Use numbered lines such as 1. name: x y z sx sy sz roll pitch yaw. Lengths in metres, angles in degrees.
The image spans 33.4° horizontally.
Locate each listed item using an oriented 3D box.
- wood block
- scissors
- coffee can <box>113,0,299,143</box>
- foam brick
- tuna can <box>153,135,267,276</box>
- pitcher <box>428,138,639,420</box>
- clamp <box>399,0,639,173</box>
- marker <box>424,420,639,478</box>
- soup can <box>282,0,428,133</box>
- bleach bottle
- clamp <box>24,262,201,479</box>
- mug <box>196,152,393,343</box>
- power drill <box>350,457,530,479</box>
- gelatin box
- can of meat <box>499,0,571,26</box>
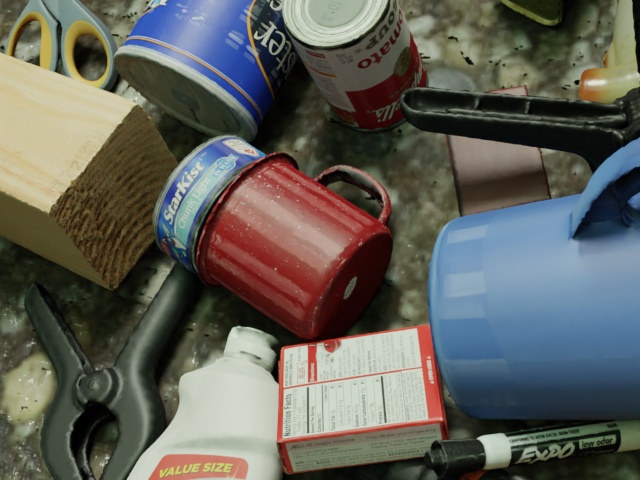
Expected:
1. wood block: -0.199 -0.058 0.699 0.206 0.090 0.090 22 67 31
2. scissors: -0.178 -0.189 0.763 0.096 0.016 0.202 15 98 11
3. coffee can: -0.055 -0.148 0.695 0.103 0.102 0.140 23 77 26
4. foam brick: 0.105 -0.042 0.624 0.051 0.053 0.078 -13 66 13
5. tuna can: -0.060 -0.019 0.652 0.034 0.086 0.086 34 82 26
6. pitcher: 0.178 0.020 0.516 0.243 0.144 0.149 -8 89 23
7. clamp: 0.169 -0.070 0.541 0.165 0.209 0.036 -48 20 40
8. marker: 0.110 0.105 0.544 0.121 0.020 0.020 -4 62 -19
9. soup can: 0.023 -0.120 0.657 0.068 0.102 0.068 -7 65 16
10. bleach bottle: -0.082 0.167 0.594 0.103 0.068 0.250 12 71 16
11. clamp: -0.123 0.088 0.657 0.120 0.039 0.171 -20 62 14
12. mug: -0.004 0.001 0.629 0.082 0.093 0.117 33 58 23
13. power drill: 0.046 0.183 0.512 0.185 0.057 0.187 24 53 35
14. gelatin box: 0.022 0.086 0.575 0.089 0.030 0.073 -10 36 7
15. can of meat: 0.145 -0.196 0.648 0.057 0.102 0.084 35 80 27
